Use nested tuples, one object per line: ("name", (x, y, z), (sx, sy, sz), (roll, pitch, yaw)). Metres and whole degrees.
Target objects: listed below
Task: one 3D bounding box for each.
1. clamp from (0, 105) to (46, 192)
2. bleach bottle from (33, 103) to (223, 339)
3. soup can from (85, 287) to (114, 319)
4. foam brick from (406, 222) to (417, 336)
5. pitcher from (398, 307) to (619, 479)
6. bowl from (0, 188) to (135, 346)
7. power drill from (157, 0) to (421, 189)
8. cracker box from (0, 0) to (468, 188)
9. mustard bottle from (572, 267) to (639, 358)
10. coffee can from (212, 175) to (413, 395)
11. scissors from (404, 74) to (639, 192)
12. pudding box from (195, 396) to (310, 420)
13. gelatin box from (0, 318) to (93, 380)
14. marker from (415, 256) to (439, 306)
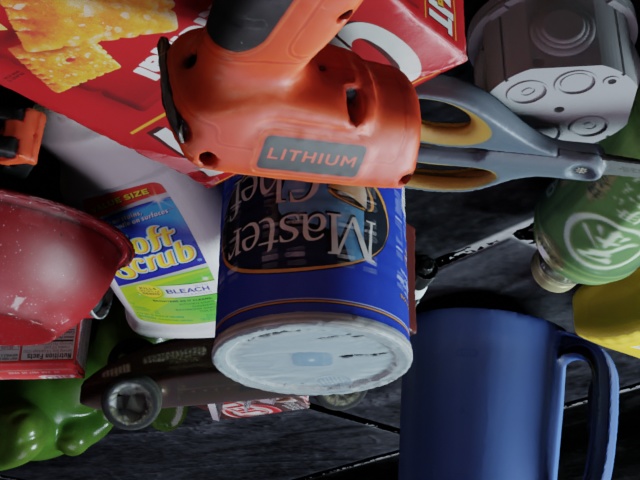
("clamp", (-0.217, -0.043, 0.541), (0.172, 0.039, 0.120), (-15, 158, 35))
("bleach bottle", (-0.106, -0.023, 0.620), (0.103, 0.068, 0.250), (-2, 150, 13))
("soup can", (-0.192, 0.018, 0.694), (0.102, 0.068, 0.068), (-1, 153, 6))
("foam brick", (0.027, 0.023, 0.689), (0.051, 0.078, 0.052), (-18, 146, 34))
("pitcher", (0.128, 0.179, 0.804), (0.145, 0.243, 0.149), (11, 159, -12))
("bowl", (-0.183, 0.020, 0.573), (0.162, 0.055, 0.162), (4, 162, 1))
("power drill", (0.036, -0.097, 0.354), (0.184, 0.057, 0.188), (6, 139, -25))
("cracker box", (-0.067, -0.110, 0.434), (0.164, 0.072, 0.213), (-22, 146, 36))
("mustard bottle", (0.281, 0.068, 0.791), (0.191, 0.058, 0.096), (22, 146, -36))
("coffee can", (-0.004, 0.001, 0.574), (0.103, 0.140, 0.103), (0, 153, 0))
("scissors", (0.111, -0.046, 0.490), (0.202, 0.016, 0.096), (0, 153, 21))
("pudding box", (-0.073, 0.123, 0.928), (0.090, 0.039, 0.113), (-13, 150, 26))
("gelatin box", (-0.195, 0.052, 0.735), (0.073, 0.089, 0.030), (-2, 152, 5))
("marker", (0.064, 0.044, 0.792), (0.020, 0.020, 0.121), (5, 153, -8))
